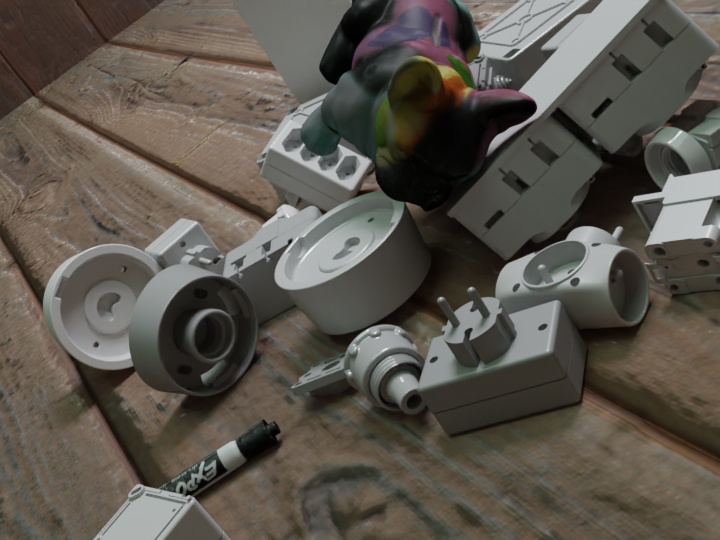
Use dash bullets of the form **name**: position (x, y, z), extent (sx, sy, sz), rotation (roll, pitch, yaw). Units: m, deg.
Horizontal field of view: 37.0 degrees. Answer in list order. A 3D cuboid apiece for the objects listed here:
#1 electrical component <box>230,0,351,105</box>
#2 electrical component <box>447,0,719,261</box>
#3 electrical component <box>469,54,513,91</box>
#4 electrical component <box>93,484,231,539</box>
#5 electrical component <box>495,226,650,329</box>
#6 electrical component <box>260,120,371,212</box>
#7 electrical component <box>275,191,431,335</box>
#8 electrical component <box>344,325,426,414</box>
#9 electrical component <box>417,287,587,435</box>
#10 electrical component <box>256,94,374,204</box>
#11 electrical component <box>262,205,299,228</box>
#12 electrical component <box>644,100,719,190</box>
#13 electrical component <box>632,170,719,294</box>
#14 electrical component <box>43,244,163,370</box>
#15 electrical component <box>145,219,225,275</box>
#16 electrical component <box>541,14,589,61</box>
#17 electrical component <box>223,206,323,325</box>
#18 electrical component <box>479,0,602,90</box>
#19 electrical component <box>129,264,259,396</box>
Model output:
- **electrical component**: position (-0.037, -0.241, 1.103), extent (0.105, 0.186, 0.060), rotation (-24, 27, 23)
- **electrical component**: position (0.143, -0.101, 0.712), extent (0.186, 0.060, 0.105), rotation (-47, 11, 21)
- **electrical component**: position (0.088, -0.129, 0.896), extent (0.096, 0.061, 0.061), rotation (-24, 29, 24)
- **electrical component**: position (-0.121, 0.177, 0.600), extent (0.062, 0.061, 0.096), rotation (-3, 39, 49)
- **electrical component**: position (0.130, 0.001, 0.629), extent (0.077, 0.044, 0.079), rotation (-7, 35, 45)
- **electrical component**: position (-0.045, -0.078, 0.965), extent (0.047, 0.083, 0.075), rotation (-60, -3, -44)
- **electrical component**: position (0.000, 0.000, 0.772), extent (0.108, 0.060, 0.108), rotation (-28, 26, 15)
- **electrical component**: position (0.021, 0.065, 0.651), extent (0.048, 0.048, 0.062), rotation (-36, 31, -4)
- **electrical component**: position (0.070, 0.041, 0.593), extent (0.083, 0.075, 0.047), rotation (-20, 28, 29)
- **electrical component**: position (-0.031, -0.128, 1.047), extent (0.109, 0.056, 0.108), rotation (-19, 29, 30)
- **electrical component**: position (-0.070, -0.022, 0.921), extent (0.062, 0.048, 0.048), rotation (-38, 24, 7)
- **electrical component**: position (0.211, -0.075, 0.667), extent (0.055, 0.048, 0.066), rotation (-34, 23, -18)
- **electrical component**: position (0.192, -0.021, 0.597), extent (0.081, 0.042, 0.063), rotation (-8, 37, 45)
- **electrical component**: position (-0.225, 0.031, 0.944), extent (0.108, 0.108, 0.060), rotation (-45, 21, -22)
- **electrical component**: position (-0.142, -0.004, 0.948), extent (0.047, 0.065, 0.077), rotation (-43, 26, -19)
- **electrical component**: position (0.189, -0.155, 0.813), extent (0.047, 0.065, 0.077), rotation (-43, 26, -18)
- **electrical component**: position (-0.062, -0.006, 0.871), extent (0.089, 0.050, 0.055), rotation (-29, 26, 13)
- **electrical component**: position (0.157, -0.196, 0.939), extent (0.109, 0.056, 0.109), rotation (-38, 25, -8)
- **electrical component**: position (-0.126, 0.046, 0.807), extent (0.064, 0.099, 0.099), rotation (8, 47, 47)
